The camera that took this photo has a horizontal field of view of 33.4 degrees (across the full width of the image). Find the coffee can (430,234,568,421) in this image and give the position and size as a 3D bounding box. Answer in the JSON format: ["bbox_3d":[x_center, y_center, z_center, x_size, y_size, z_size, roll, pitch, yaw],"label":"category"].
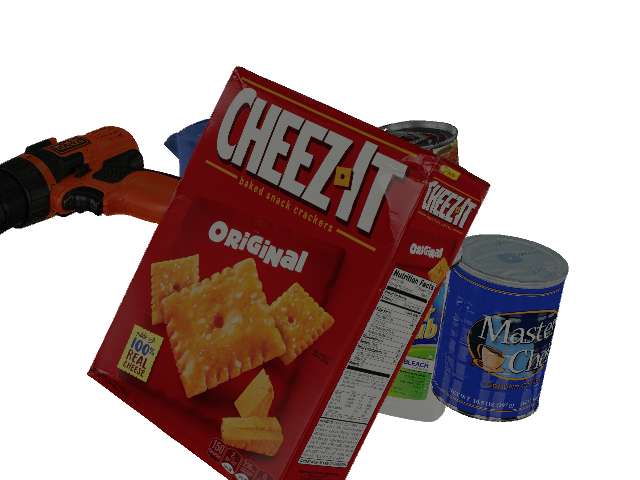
[{"bbox_3d":[0.161,0.078,0.971,0.103,0.140,0.103,6,23,-3],"label":"coffee can"}]

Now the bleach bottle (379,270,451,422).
[{"bbox_3d":[0.106,0.072,1.198,0.103,0.251,0.068,9,14,18],"label":"bleach bottle"}]

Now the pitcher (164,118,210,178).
[{"bbox_3d":[-0.070,0.000,1.092,0.144,0.243,0.149,-10,22,-29],"label":"pitcher"}]

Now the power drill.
[{"bbox_3d":[-0.154,-0.024,0.783,0.188,0.057,0.184,22,34,26],"label":"power drill"}]

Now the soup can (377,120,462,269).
[{"bbox_3d":[0.072,-0.032,0.802,0.068,0.102,0.068,-5,22,2],"label":"soup can"}]

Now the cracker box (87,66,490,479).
[{"bbox_3d":[-0.025,0.025,0.626,0.164,0.214,0.072,29,5,35],"label":"cracker box"}]
